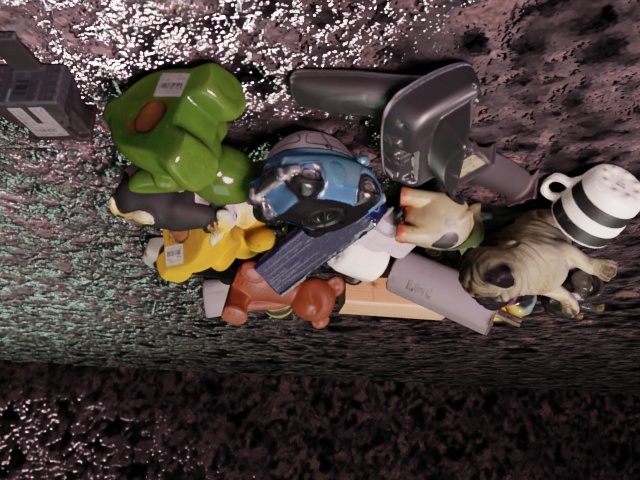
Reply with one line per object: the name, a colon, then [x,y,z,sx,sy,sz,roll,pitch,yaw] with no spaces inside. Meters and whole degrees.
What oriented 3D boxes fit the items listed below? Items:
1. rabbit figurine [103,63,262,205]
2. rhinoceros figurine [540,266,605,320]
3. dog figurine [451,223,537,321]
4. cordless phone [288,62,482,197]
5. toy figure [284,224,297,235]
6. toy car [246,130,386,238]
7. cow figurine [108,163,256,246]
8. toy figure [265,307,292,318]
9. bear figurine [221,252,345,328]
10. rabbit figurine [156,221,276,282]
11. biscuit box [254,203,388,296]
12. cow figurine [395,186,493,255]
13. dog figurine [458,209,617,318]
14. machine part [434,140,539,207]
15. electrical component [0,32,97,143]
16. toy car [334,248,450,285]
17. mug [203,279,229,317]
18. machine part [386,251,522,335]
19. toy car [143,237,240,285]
rabbit figurine: [-0.136,-0.083,0.569,0.159,0.121,0.170,-1,157,25]
rhinoceros figurine: [0.493,0.101,1.052,0.112,0.073,0.190,11,162,9]
dog figurine: [0.307,0.056,0.899,0.192,0.108,0.219,7,155,-3]
cordless phone: [0.062,-0.117,0.549,0.184,0.088,0.146,10,161,12]
toy figure: [-0.030,0.000,0.864,0.064,0.058,0.154,42,158,4]
toy car: [-0.010,-0.070,0.608,0.161,0.103,0.109,10,148,-44]
cow figurine: [-0.161,-0.042,0.652,0.167,0.098,0.068,18,130,-2]
toy figure: [-0.088,0.094,1.057,0.082,0.089,0.180,8,157,0]
bear figurine: [-0.056,0.097,0.918,0.196,0.120,0.132,25,-164,-10]
rabbit figurine: [-0.140,-0.014,0.801,0.162,0.122,0.173,-21,164,27]
biscuit box: [-0.002,-0.002,0.744,0.202,0.059,0.063,-37,99,33]
cow figurine: [0.171,-0.021,0.731,0.127,0.085,0.195,9,178,13]
dog figurine: [0.254,0.012,0.703,0.190,0.172,0.121,9,120,-20]
machine part: [0.206,-0.080,0.657,0.139,0.039,0.084,15,147,-25]
electrical component: [-0.279,-0.145,0.528,0.075,0.048,0.119,1,160,2]
toy car: [0.125,0.039,0.946,0.202,0.053,0.089,1,143,6]
mug: [-0.197,0.128,1.173,0.107,0.081,0.109,-5,154,-5]
machine part: [0.194,0.079,0.839,0.243,0.079,0.079,24,165,20]
toy car: [-0.217,0.038,0.978,0.202,0.056,0.073,9,151,-20]
